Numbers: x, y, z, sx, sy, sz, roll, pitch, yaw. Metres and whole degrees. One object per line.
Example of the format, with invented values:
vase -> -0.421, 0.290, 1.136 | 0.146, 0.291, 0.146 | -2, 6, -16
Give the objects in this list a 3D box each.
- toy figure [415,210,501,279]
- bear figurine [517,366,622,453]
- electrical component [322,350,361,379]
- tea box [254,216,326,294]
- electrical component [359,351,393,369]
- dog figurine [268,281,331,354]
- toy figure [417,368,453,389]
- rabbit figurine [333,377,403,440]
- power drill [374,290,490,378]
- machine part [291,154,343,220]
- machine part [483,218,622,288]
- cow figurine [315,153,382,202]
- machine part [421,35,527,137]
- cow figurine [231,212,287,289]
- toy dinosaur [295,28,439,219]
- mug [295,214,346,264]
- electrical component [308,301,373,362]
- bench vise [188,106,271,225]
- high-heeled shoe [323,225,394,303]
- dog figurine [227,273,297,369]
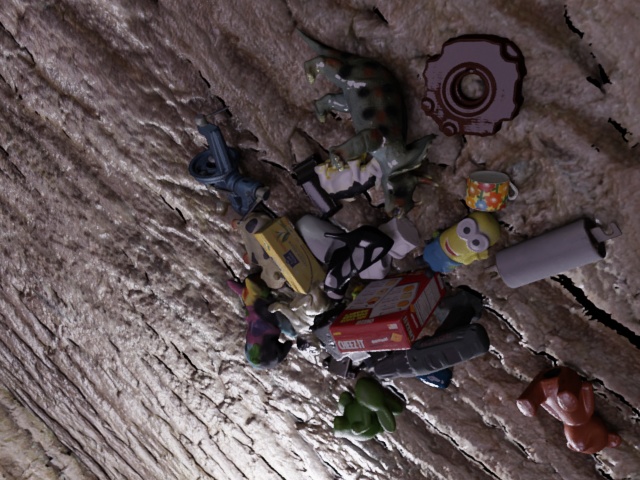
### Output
toy figure -> 0.263, 0.006, 1.031 | 0.082, 0.089, 0.180 | 37, 139, -8
bear figurine -> 0.490, 0.351, 1.047 | 0.120, 0.132, 0.195 | -23, 95, 41
electrical component -> 0.052, 0.313, 1.358 | 0.102, 0.045, 0.078 | 10, 92, 25
tea box -> -0.067, 0.034, 1.200 | 0.169, 0.068, 0.098 | 53, 165, -9
electrical component -> 0.127, 0.260, 1.261 | 0.047, 0.075, 0.119 | 51, 133, -3
dog figurine -> -0.008, 0.187, 1.303 | 0.172, 0.121, 0.190 | -15, 120, 41
toy figure -> 0.223, 0.293, 1.228 | 0.155, 0.058, 0.064 | 17, 117, 30
rabbit figurine -> 0.117, 0.416, 1.321 | 0.159, 0.121, 0.170 | 21, 127, 14
power drill -> 0.231, 0.188, 1.069 | 0.232, 0.207, 0.086 | -24, 95, 36
machine part -> -0.003, -0.113, 1.161 | 0.084, 0.039, 0.138 | -22, 101, 33
machine part -> 0.405, 0.026, 0.952 | 0.243, 0.079, 0.079 | -27, 99, 38
cow figurine -> 0.079, -0.125, 1.079 | 0.168, 0.068, 0.098 | -4, 113, 34
machine part -> 0.256, -0.257, 0.904 | 0.180, 0.056, 0.179 | 14, 121, 24
cow figurine -> -0.124, 0.026, 1.288 | 0.127, 0.085, 0.194 | 1, 115, 39
toy dinosaur -> 0.089, -0.240, 0.971 | 0.192, 0.131, 0.404 | -16, 81, -2
mug -> -0.002, -0.004, 1.202 | 0.107, 0.081, 0.109 | 38, 160, 21
electrical component -> 0.058, 0.210, 1.196 | 0.134, 0.058, 0.115 | 44, 135, -11
bench vise -> -0.215, -0.167, 1.198 | 0.224, 0.129, 0.240 | 33, 150, 37
high-heeled shoe -> 0.083, 0.060, 1.114 | 0.145, 0.086, 0.248 | 10, 141, 16
dog figurine -> -0.157, 0.190, 1.342 | 0.109, 0.191, 0.219 | -9, 125, 42
